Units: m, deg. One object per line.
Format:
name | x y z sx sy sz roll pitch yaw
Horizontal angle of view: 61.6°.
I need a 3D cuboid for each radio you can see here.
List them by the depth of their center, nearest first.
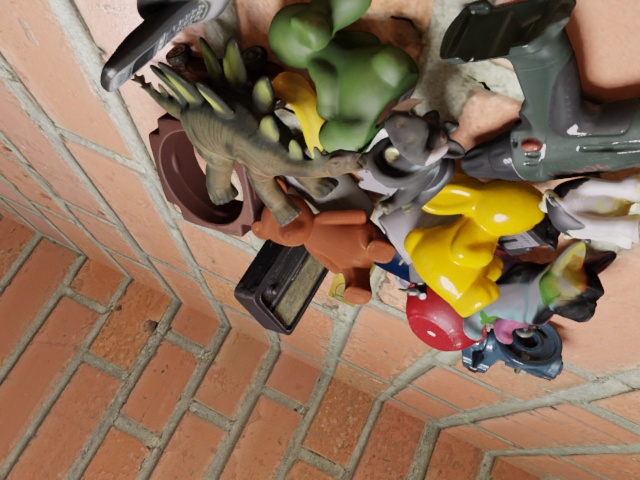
radio | -0.061 0.058 1.066 0.073 0.229 0.131 4 145 45

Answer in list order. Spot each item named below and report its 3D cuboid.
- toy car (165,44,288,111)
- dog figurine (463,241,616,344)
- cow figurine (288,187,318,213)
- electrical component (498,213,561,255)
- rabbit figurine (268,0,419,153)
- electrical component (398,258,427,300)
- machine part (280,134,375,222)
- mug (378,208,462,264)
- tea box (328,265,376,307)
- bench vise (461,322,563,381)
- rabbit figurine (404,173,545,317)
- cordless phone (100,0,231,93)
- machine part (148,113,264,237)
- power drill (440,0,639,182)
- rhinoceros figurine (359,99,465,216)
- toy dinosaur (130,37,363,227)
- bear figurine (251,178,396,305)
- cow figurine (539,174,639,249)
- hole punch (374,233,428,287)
toy car | -0.128 -0.221 0.741 0.202 0.053 0.089 16 153 31
dog figurine | 0.310 0.055 0.792 0.108 0.192 0.219 19 135 -29
cow figurine | -0.048 -0.057 0.986 0.195 0.085 0.127 32 152 -15
electrical component | 0.264 -0.018 0.748 0.074 0.048 0.119 39 154 -26
rabbit figurine | 0.008 -0.188 0.567 0.170 0.121 0.159 39 168 9
electrical component | 0.163 0.048 0.840 0.078 0.045 0.102 7 125 14
machine part | 0.008 -0.086 0.852 0.243 0.079 0.079 40 156 -33
mug | 0.146 -0.032 0.786 0.080 0.107 0.110 55 -174 -39
tea box | 0.071 0.065 1.102 0.068 0.098 0.169 26 157 4
bench vise | 0.345 0.160 0.982 0.224 0.129 0.240 28 141 25
rabbit figurine | 0.199 -0.017 0.679 0.162 0.122 0.173 49 127 9
cordless phone | -0.165 -0.241 0.551 0.088 0.184 0.147 38 157 -15
machine part | -0.172 -0.118 0.890 0.202 0.087 0.200 14 131 26
power drill | 0.198 -0.130 0.522 0.232 0.086 0.207 6 146 48
rhinoceros figurine | 0.101 -0.082 0.564 0.112 0.073 0.190 -29 167 17
toy dinosaur | -0.120 -0.145 0.670 0.472 0.105 0.198 21 142 46
bear figurine | -0.002 -0.004 0.800 0.196 0.132 0.120 20 117 -15
cow figurine | 0.293 -0.028 0.586 0.098 0.068 0.167 5 177 25
hole punch | 0.156 0.009 0.888 0.142 0.092 0.115 28 156 7
